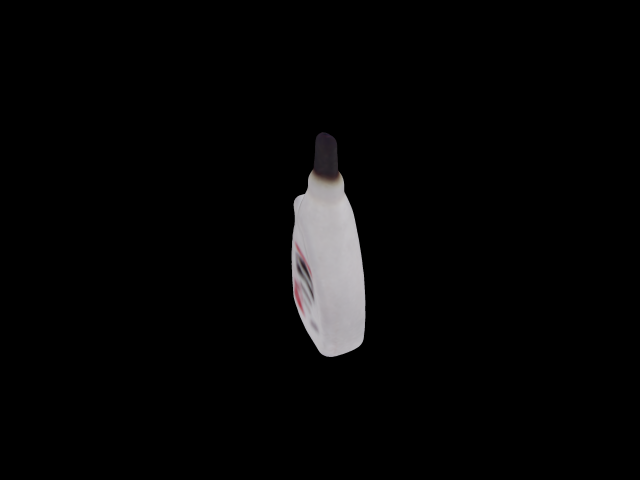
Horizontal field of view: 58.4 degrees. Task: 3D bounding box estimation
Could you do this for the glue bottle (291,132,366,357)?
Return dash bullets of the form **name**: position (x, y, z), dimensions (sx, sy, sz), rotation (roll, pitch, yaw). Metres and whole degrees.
- **glue bottle**: position (0.004, 0.001, 0.400), dimensions (0.037, 0.173, 0.078), rotation (-18, 44, -19)
